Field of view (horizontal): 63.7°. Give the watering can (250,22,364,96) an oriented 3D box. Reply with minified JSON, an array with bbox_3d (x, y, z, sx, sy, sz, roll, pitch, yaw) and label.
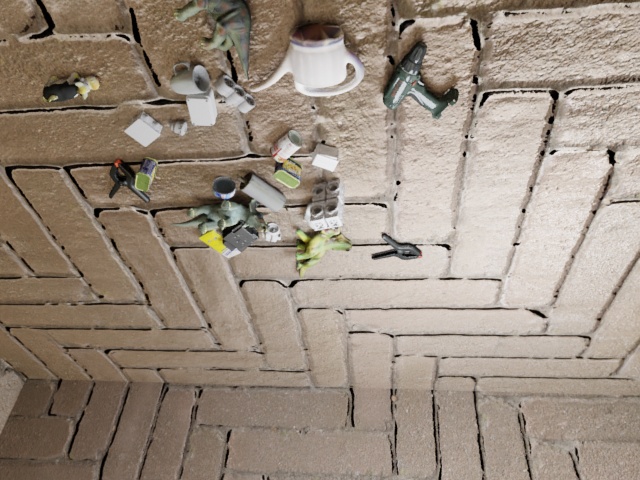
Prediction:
[{"bbox_3d":[-0.047,-0.509,1.482,0.347,0.106,0.219,0,139,5],"label":"watering can"}]

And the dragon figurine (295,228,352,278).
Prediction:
[{"bbox_3d":[0.016,0.049,2.162,0.243,0.125,0.401,-4,151,-1],"label":"dragon figurine"}]

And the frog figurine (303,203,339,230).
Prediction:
[{"bbox_3d":[0.006,-0.100,1.995,0.137,0.123,0.159,14,177,-21],"label":"frog figurine"}]
